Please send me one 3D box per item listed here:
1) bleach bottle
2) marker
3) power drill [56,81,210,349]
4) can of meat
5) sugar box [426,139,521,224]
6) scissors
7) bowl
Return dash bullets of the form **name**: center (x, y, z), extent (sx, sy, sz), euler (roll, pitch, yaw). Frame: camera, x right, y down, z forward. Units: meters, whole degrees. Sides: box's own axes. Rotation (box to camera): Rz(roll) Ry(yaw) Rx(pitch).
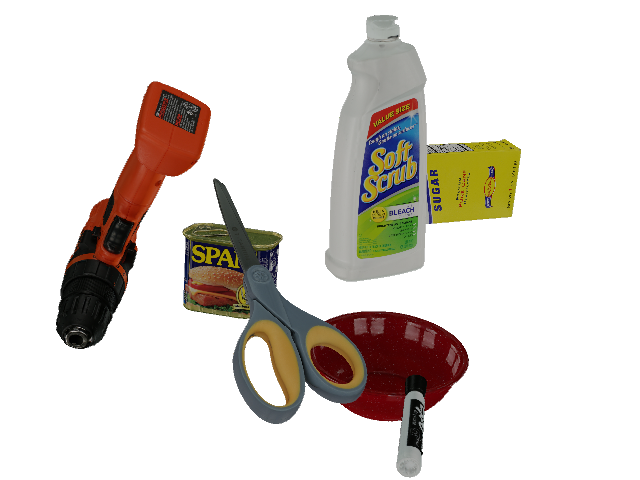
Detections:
- **bleach bottle**: center (0.053, -0.090, 1.036), extent (0.102, 0.251, 0.068), euler (-9, 23, -17)
- **marker**: center (0.074, 0.145, 0.860), extent (0.020, 0.020, 0.121), euler (0, 26, 8)
- **power drill**: center (-0.158, -0.023, 0.872), extent (0.057, 0.188, 0.184), euler (25, 31, -17)
- **can of meat**: center (-0.094, 0.032, 1.122), extent (0.102, 0.084, 0.057), euler (8, 16, 14)
- **sugar box**: center (0.154, -0.070, 1.299), extent (0.176, 0.093, 0.048), euler (-7, 25, -22)
- **scissors**: center (-0.023, 0.036, 0.712), extent (0.096, 0.202, 0.016), euler (10, -45, -17)
- **bowl**: center (0.064, 0.132, 1.061), extent (0.162, 0.055, 0.162), euler (3, 25, -1)
